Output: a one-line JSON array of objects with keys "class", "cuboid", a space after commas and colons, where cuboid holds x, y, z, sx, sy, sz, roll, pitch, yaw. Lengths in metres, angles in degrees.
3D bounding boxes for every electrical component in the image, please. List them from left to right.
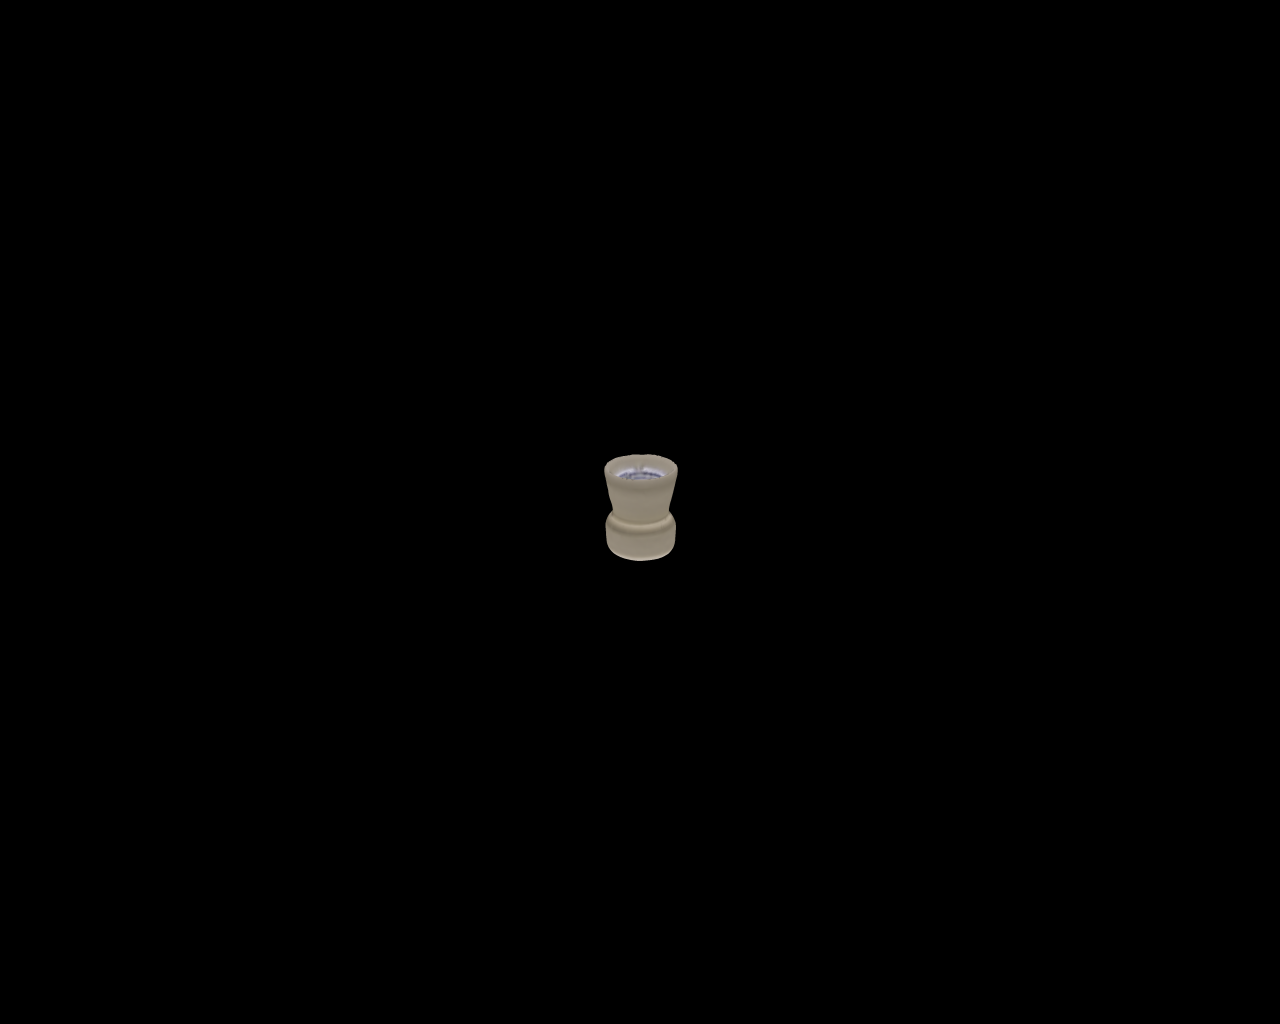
[{"class": "electrical component", "cuboid": [0.001, -0.003, 0.650, 0.045, 0.055, 0.045, 0, 24, 0]}]
